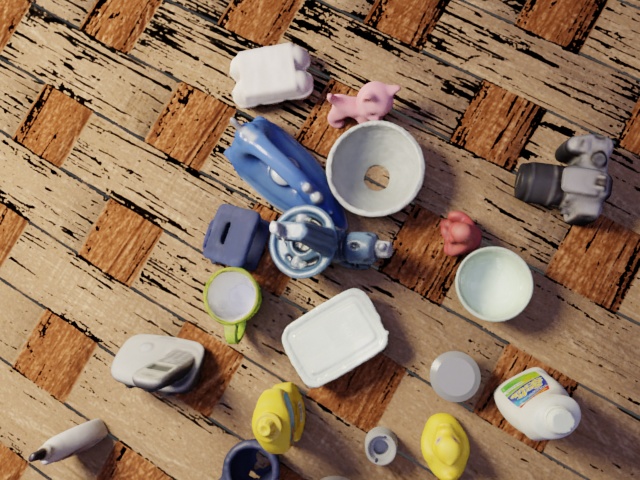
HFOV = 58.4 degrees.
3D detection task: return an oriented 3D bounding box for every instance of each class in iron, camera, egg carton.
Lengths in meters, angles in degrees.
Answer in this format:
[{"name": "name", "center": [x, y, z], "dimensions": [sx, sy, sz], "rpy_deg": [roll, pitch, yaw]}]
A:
[{"name": "iron", "center": [-0.053, -0.112, 0.972], "dimensions": [0.258, 0.141, 0.119], "rpy_deg": [41, 88, 10]}, {"name": "camera", "center": [0.398, -0.106, 0.940], "dimensions": [0.136, 0.101, 0.143], "rpy_deg": [9, 83, 8]}, {"name": "egg carton", "center": [-0.088, -0.296, 1.040], "dimensions": [0.150, 0.069, 0.107], "rpy_deg": [-10, 81, 5]}]

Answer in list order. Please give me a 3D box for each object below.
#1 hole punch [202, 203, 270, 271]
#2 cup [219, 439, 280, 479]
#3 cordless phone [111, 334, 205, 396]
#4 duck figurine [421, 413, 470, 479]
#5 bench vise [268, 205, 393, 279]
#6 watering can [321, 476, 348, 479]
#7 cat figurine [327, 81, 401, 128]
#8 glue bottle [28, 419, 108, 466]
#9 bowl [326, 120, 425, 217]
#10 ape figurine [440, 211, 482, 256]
[{"name": "hole punch", "center": [-0.151, -0.004, 0.993], "dimensions": [0.101, 0.091, 0.109], "rpy_deg": [17, 84, 9]}, {"name": "cup", "center": [-0.114, 0.372, 0.932], "dimensions": [0.117, 0.095, 0.091], "rpy_deg": [-28, 79, 2]}, {"name": "cordless phone", "center": [-0.279, 0.205, 0.930], "dimensions": [0.147, 0.185, 0.094], "rpy_deg": [5, 82, 8]}, {"name": "duck figurine", "center": [0.201, 0.333, 0.906], "dimensions": [0.077, 0.086, 0.104], "rpy_deg": [-6, 81, 6]}, {"name": "bench vise", "center": [0.006, -0.008, 0.910], "dimensions": [0.207, 0.220, 0.121], "rpy_deg": [-13, 80, 5]}, {"name": "watering can", "center": [0.021, 0.425, 0.858], "dimensions": [0.173, 0.194, 0.101], "rpy_deg": [-41, 79, 0]}, {"name": "cat figurine", "center": [0.073, -0.237, 0.988], "dimensions": [0.127, 0.118, 0.067], "rpy_deg": [6, 82, 8]}, {"name": "glue bottle", "center": [-0.419, 0.337, 0.933], "dimensions": [0.078, 0.173, 0.037], "rpy_deg": [-36, 79, 1]}, {"name": "bowl", "center": [0.096, -0.115, 0.989], "dimensions": [0.167, 0.075, 0.167], "rpy_deg": [-1, 82, 7]}, {"name": "ape figurine", "center": [0.232, -0.010, 0.949], "dimensions": [0.076, 0.092, 0.078], "rpy_deg": [26, 86, 10]}]
